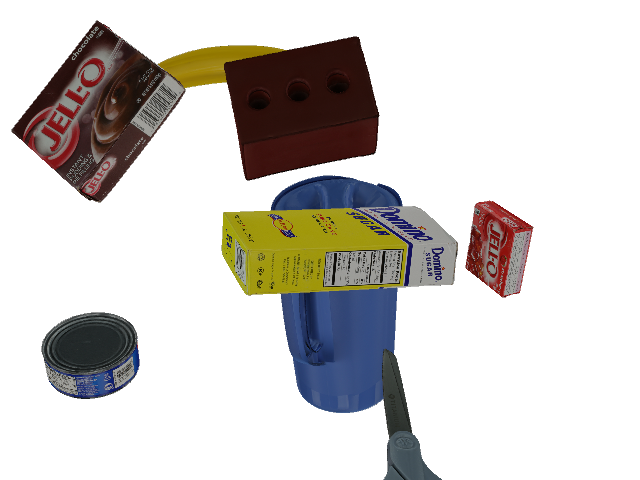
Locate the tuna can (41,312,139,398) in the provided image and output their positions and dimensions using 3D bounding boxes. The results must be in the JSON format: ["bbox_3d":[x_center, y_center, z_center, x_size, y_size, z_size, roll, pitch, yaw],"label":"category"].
[{"bbox_3d":[-0.209,0.105,0.974,0.086,0.034,0.086,0,34,0],"label":"tuna can"}]

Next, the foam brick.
[{"bbox_3d":[-0.011,-0.073,0.597,0.078,0.053,0.051,-13,-18,-2],"label":"foam brick"}]

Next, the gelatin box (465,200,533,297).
[{"bbox_3d":[0.203,0.009,1.224,0.030,0.089,0.073,-11,32,-27],"label":"gelatin box"}]

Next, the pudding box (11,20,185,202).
[{"bbox_3d":[-0.171,-0.099,0.820,0.090,0.113,0.039,38,-2,28],"label":"pudding box"}]

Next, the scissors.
[{"bbox_3d":[0.066,0.130,0.616,0.096,0.016,0.201,12,32,8],"label":"scissors"}]

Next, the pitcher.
[{"bbox_3d":[0.016,0.067,1.129,0.149,0.243,0.145,-13,32,-15],"label":"pitcher"}]

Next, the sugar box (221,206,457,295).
[{"bbox_3d":[0.014,0.006,0.878,0.176,0.048,0.093,-5,23,-16],"label":"sugar box"}]

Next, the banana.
[{"bbox_3d":[-0.081,-0.166,1.056,0.198,0.037,0.069,10,44,20],"label":"banana"}]
